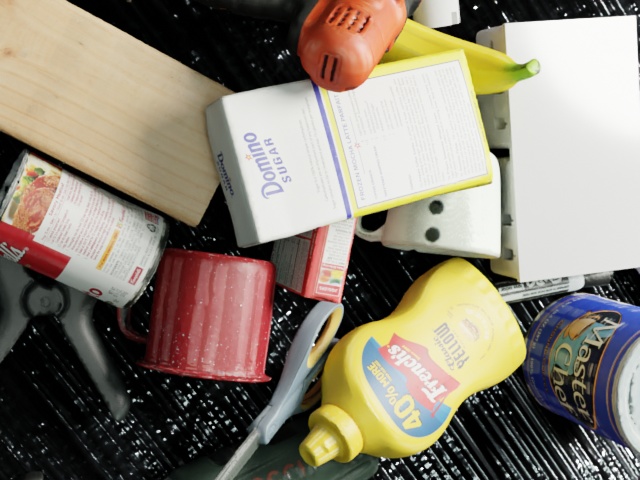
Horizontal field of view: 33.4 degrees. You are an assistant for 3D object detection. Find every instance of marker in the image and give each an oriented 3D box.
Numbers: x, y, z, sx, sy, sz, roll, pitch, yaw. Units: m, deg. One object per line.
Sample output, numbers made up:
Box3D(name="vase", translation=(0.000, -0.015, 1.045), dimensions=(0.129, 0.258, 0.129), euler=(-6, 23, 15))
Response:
Box3D(name="marker", translation=(0.175, 0.035, 0.837), dimensions=(0.121, 0.020, 0.020), euler=(-9, 98, -15))

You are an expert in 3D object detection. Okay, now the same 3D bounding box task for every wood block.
Box3D(name="wood block", translation=(-0.158, -0.095, 0.693), dimensions=(0.206, 0.091, 0.090), euler=(27, 87, -17))

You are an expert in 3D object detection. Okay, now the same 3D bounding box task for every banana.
Box3D(name="banana", translation=(0.061, -0.146, 0.755), dimensions=(0.198, 0.070, 0.037), euler=(23, 63, 10))

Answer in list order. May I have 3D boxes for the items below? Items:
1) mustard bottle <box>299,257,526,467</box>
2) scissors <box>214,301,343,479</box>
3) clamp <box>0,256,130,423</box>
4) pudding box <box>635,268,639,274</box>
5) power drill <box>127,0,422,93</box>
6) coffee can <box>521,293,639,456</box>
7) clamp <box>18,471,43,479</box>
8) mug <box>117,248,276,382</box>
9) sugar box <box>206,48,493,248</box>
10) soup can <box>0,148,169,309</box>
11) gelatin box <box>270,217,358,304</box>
Box3D(name="mustard bottle", translation=(0.058, 0.097, 0.756), dimensions=(0.191, 0.058, 0.096), euler=(-35, 93, -32))
Box3D(name="scissors", translation=(-0.032, 0.107, 0.714), dimensions=(0.016, 0.201, 0.096), euler=(22, 122, 22))
Box3D(name="clamp", translation=(-0.196, 0.047, 0.722), dimensions=(0.120, 0.039, 0.171), euler=(-6, 90, -20))
Box3D(name="pudding box", translation=(0.302, 0.008, 0.860), dimensions=(0.090, 0.039, 0.113), euler=(-44, 105, -8))
Box3D(name="power drill", translation=(-0.023, -0.184, 0.693), dimensions=(0.188, 0.057, 0.184), euler=(20, 46, 10))
Box3D(name="coffee can", translation=(0.228, 0.099, 0.794), dimensions=(0.102, 0.140, 0.103), euler=(-2, 96, -16))
Box3D(name="clamp", translation=(-0.219, 0.287, 0.738), dimensions=(0.210, 0.036, 0.164), euler=(-44, 104, -12))
Box3D(name="mug", translation=(-0.085, 0.049, 0.736), dimensions=(0.117, 0.093, 0.081), euler=(7, 88, 20))
Box3D(name="sugar box", translation=(0.021, -0.060, 0.684), dimensions=(0.176, 0.048, 0.093), euler=(-14, 91, -22))
Box3D(name="soup can", translation=(-0.156, -0.006, 0.680), dimensions=(0.102, 0.069, 0.068), euler=(27, 87, -20))
Box3D(name="gelatin box", translation=(-0.005, 0.001, 0.746), dimensions=(0.030, 0.089, 0.073), euler=(11, 92, -20))
